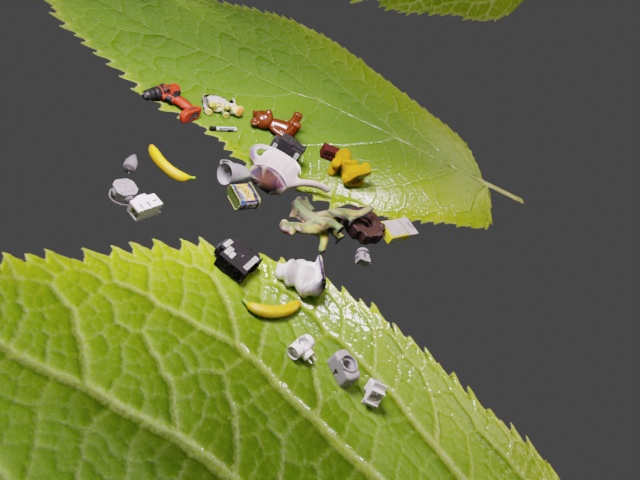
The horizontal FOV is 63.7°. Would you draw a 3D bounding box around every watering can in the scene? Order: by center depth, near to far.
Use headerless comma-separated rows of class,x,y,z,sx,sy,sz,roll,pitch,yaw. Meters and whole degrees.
watering can,-0.130,-0.246,1.971,0.347,0.102,0.229,33,39,-2

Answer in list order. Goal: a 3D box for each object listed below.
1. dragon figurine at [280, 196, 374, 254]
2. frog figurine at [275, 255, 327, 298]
dragon figurine,0.006,-0.096,1.914,0.245,0.119,0.417,37,42,17
frog figurine,-0.061,0.123,1.668,0.159,0.120,0.140,-10,58,1
